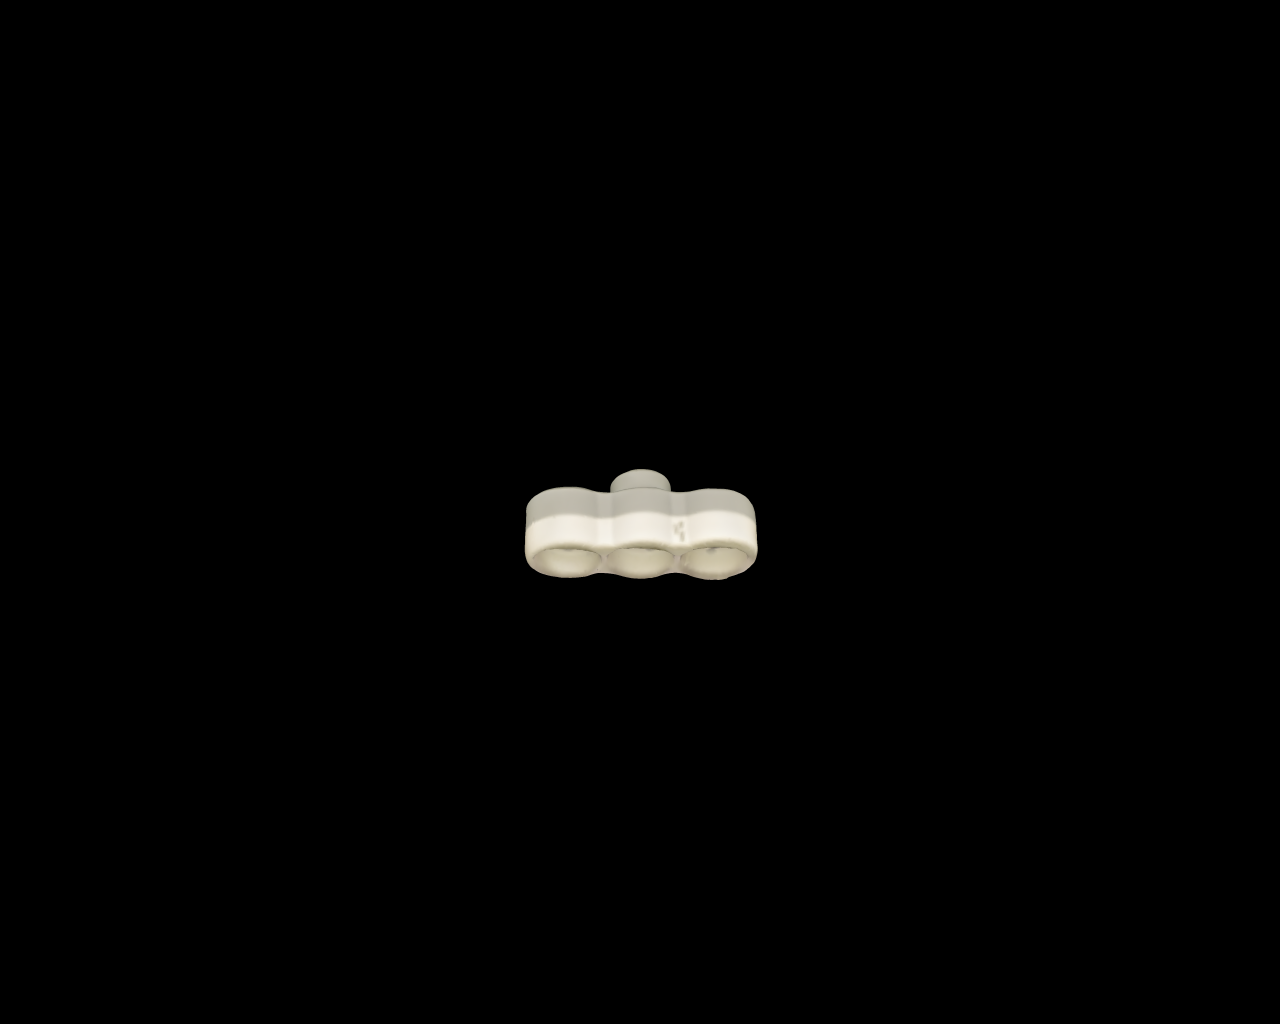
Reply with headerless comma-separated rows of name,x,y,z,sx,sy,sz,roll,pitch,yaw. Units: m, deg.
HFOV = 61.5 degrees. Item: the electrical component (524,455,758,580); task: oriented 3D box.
electrical component,0.001,-0.003,0.650,0.138,0.074,0.052,0,-28,0
